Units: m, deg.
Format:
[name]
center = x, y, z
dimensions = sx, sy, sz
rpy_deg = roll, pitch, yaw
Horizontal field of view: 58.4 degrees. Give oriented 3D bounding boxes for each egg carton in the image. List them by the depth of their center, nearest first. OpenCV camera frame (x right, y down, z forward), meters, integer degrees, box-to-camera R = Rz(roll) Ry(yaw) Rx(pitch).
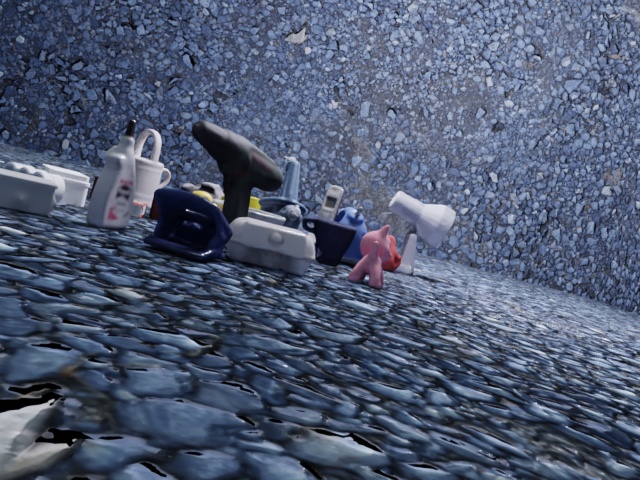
[egg carton]
center = -0.083, 0.009, 0.946
dimensions = 0.150, 0.069, 0.107
rpy_deg = 14, 4, -13

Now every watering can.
[watering can]
center = -0.451, -0.186, 1.439
dimensions = 0.100, 0.194, 0.173
rpy_deg = 16, 4, 19

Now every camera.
[camera]
center = -0.331, -0.113, 1.569
dimensions = 0.143, 0.101, 0.137
rpy_deg = 16, 3, 10

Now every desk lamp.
[desk lamp]
center = 0.248, -0.015, 1.575
dimensions = 0.203, 0.213, 0.118
rpy_deg = 15, 3, -5

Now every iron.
[iron]
center = 0.055, -0.020, 1.419
dimensions = 0.119, 0.141, 0.258
rpy_deg = 14, 4, -13

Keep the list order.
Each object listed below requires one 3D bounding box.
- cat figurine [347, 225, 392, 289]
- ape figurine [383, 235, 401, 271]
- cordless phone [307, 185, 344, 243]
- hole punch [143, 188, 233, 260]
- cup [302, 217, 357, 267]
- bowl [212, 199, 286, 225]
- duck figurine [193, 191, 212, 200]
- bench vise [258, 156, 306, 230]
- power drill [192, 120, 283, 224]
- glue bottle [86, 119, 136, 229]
[cat figurine]
center = 0.103, 0.025, 1.090
dimensions = 0.067, 0.118, 0.128
rpy_deg = 16, 3, 8
[ape figurine]
center = 0.177, 0.033, 1.500
dimensions = 0.077, 0.092, 0.076
rpy_deg = 16, 4, 20
[cordless phone]
center = 0.054, -0.054, 1.599
dimensions = 0.147, 0.185, 0.094
rpy_deg = 16, 4, 21
[hole punch]
center = -0.187, -0.024, 0.831
dimensions = 0.108, 0.091, 0.101
rpy_deg = 16, 4, 12
[cup]
center = 0.011, 0.004, 1.216
dimensions = 0.117, 0.095, 0.092
rpy_deg = 15, 3, 3
[bowl]
center = -0.163, -0.034, 1.240
dimensions = 0.167, 0.075, 0.167
rpy_deg = 15, 3, -1
[duck figurine]
center = -0.246, -0.056, 1.135
dimensions = 0.104, 0.086, 0.078
rpy_deg = 16, 4, 14
[bench vise]
center = -0.069, -0.094, 1.407
dimensions = 0.122, 0.220, 0.206
rpy_deg = 13, 4, -36
[power drill]
center = -0.166, -0.093, 1.059
dimensions = 0.075, 0.208, 0.230
rpy_deg = 17, 4, 35
[glue bottle]
center = -0.313, -0.104, 0.892
dimensions = 0.037, 0.173, 0.078
rpy_deg = 16, 4, 11
